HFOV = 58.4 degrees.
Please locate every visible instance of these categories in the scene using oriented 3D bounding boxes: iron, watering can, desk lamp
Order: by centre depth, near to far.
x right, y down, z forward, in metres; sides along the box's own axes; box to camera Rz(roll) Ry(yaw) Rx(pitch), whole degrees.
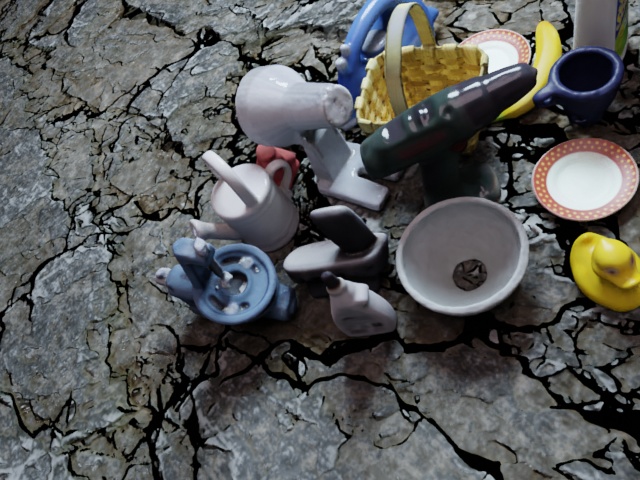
[{"bbox_3d":[0.001,-0.162,0.857,0.202,0.214,0.118,20,73,32],"label":"desk lamp"},{"bbox_3d":[-0.118,-0.060,0.867,0.100,0.195,0.173,19,72,32],"label":"watering can"},{"bbox_3d":[0.087,-0.322,0.950,0.118,0.142,0.258,26,76,33],"label":"iron"}]

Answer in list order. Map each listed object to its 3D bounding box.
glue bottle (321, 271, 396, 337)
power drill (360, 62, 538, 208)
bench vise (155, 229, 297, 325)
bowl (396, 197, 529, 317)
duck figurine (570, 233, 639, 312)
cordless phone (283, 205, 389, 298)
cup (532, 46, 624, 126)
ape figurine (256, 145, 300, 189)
[{"bbox_3d":[0.040,0.079,0.731,0.078,0.174,0.037,-9,60,20],"label":"glue bottle"},{"bbox_3d":[0.177,-0.120,0.756,0.229,0.209,0.075,-20,57,14],"label":"power drill"},{"bbox_3d":[-0.161,0.061,0.804,0.207,0.220,0.121,-13,58,18],"label":"bench vise"},{"bbox_3d":[0.188,0.031,0.750,0.167,0.075,0.167,-11,59,19],"label":"bowl"},{"bbox_3d":[0.341,0.026,0.676,0.077,0.086,0.104,-31,55,6],"label":"duck figurine"},{"bbox_3d":[0.007,0.003,0.780,0.147,0.186,0.094,-12,59,19],"label":"cordless phone"},{"bbox_3d":[0.353,-0.195,0.788,0.117,0.095,0.091,-25,56,10],"label":"cup"},{"bbox_3d":[-0.078,-0.125,0.947,0.078,0.092,0.076,-31,55,7],"label":"ape figurine"}]
